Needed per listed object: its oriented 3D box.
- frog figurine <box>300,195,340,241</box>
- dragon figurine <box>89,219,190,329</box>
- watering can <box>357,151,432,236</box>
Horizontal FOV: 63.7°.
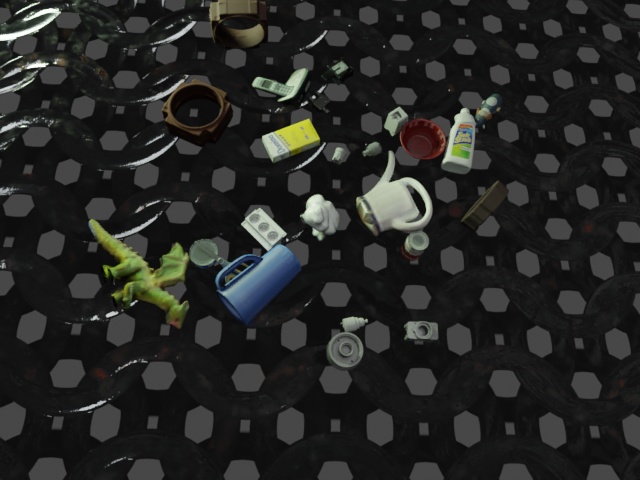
[{"bbox_3d":[0.005,-0.080,1.594,0.123,0.156,0.139,-14,70,-11],"label":"frog figurine"},{"bbox_3d":[-0.512,0.081,1.535,0.244,0.120,0.415,-17,71,-29],"label":"dragon figurine"},{"bbox_3d":[0.220,-0.144,1.668,0.224,0.102,0.355,-23,49,-1],"label":"watering can"}]
